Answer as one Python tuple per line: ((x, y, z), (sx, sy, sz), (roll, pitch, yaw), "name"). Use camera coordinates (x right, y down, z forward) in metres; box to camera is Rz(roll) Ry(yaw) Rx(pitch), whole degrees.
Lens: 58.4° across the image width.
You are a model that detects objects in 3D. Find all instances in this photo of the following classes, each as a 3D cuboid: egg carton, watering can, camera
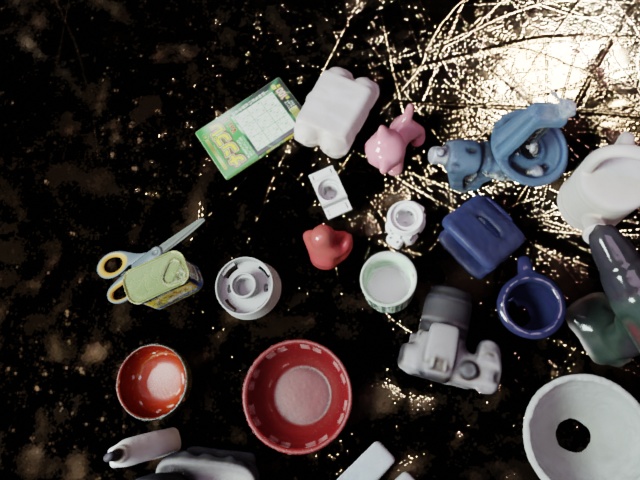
((0.026, -0.213, 0.951), (0.107, 0.069, 0.150), (25, 80, 12), "egg carton")
((0.411, -0.075, 0.805), (0.101, 0.194, 0.173), (-1, 75, 7), "watering can")
((0.193, 0.139, 0.823), (0.143, 0.101, 0.137), (12, 77, 10), "camera")

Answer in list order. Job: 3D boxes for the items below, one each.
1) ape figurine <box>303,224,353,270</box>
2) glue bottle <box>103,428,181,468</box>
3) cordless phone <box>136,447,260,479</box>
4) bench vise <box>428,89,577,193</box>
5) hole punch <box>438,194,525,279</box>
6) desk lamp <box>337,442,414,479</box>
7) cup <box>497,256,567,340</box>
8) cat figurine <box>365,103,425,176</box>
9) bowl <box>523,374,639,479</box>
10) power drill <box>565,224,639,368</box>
((0.008, 0.003, 0.885), (0.077, 0.092, 0.076), (26, 80, 13), "ape figurine")
((-0.257, 0.294, 0.797), (0.078, 0.173, 0.037), (-21, 74, 1), "glue bottle")
((-0.163, 0.336, 0.769), (0.147, 0.185, 0.094), (-1, 75, 7), "cordless phone")
((0.270, -0.127, 0.822), (0.207, 0.220, 0.121), (-20, 74, 1), "bench vise")
((0.243, -0.012, 0.862), (0.101, 0.091, 0.108), (-42, 75, -5), "hole punch")
((0.029, 0.366, 0.724), (0.203, 0.214, 0.117), (-45, 75, -6), "desk lamp")
((0.294, 0.088, 0.827), (0.091, 0.095, 0.118), (-6, 75, 5), "cup")
((0.114, -0.157, 0.901), (0.067, 0.118, 0.128), (31, 81, 14), "cat figurine")
((0.356, 0.269, 0.783), (0.167, 0.075, 0.167), (-2, 75, 6), "bowl")
((0.400, 0.101, 0.752), (0.075, 0.208, 0.229), (-30, 74, -1), "power drill")
